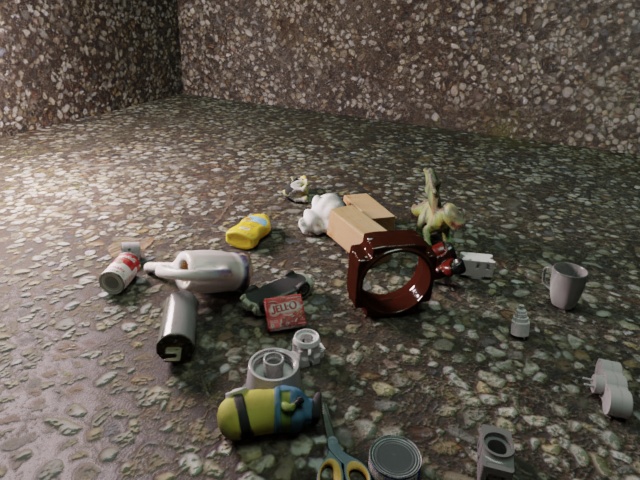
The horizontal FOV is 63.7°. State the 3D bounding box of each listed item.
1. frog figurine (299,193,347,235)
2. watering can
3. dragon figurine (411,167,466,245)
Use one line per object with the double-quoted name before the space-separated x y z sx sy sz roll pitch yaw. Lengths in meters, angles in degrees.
"frog figurine" 0.005 -0.083 1.657 0.160 0.120 0.139 -6 66 -31
"watering can" -0.307 0.075 1.296 0.224 0.104 0.347 3 0 -32
"dragon figurine" 0.356 -0.116 1.634 0.122 0.238 0.418 -7 28 -9
